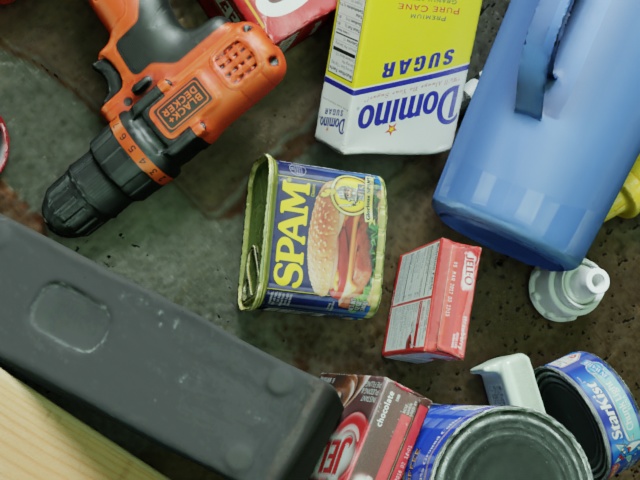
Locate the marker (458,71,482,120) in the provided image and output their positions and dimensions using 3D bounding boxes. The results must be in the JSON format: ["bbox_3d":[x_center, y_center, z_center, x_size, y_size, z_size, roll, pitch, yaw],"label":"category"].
[{"bbox_3d":[0.129,-0.120,0.775,0.121,0.020,0.020,-38,93,-17],"label":"marker"}]

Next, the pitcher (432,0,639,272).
[{"bbox_3d":[0.166,-0.109,0.708,0.149,0.145,0.243,26,87,-20],"label":"pitcher"}]

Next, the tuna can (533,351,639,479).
[{"bbox_3d":[0.179,0.119,0.720,0.033,0.086,0.086,-21,88,-19],"label":"tuna can"}]

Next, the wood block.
[{"bbox_3d":[-0.181,0.125,0.577,0.206,0.090,0.090,41,64,-26],"label":"wood block"}]

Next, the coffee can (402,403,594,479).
[{"bbox_3d":[0.090,0.153,0.662,0.102,0.140,0.103,2,81,-15],"label":"coffee can"}]

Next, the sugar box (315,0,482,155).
[{"bbox_3d":[0.057,-0.144,0.696,0.093,0.048,0.176,-4,112,-31],"label":"sugar box"}]

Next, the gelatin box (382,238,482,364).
[{"bbox_3d":[0.073,0.042,0.700,0.030,0.089,0.073,13,79,-13],"label":"gelatin box"}]

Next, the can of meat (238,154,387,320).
[{"bbox_3d":[-0.005,0.001,0.704,0.083,0.057,0.102,8,81,-17],"label":"can of meat"}]

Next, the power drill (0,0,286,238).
[{"bbox_3d":[-0.141,-0.118,0.670,0.184,0.057,0.187,-38,89,5],"label":"power drill"}]

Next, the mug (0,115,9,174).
[{"bbox_3d":[-0.238,-0.073,0.641,0.117,0.093,0.081,25,68,-41],"label":"mug"}]

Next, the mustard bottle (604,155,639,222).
[{"bbox_3d":[0.267,-0.076,0.785,0.191,0.058,0.096,-39,98,-17],"label":"mustard bottle"}]

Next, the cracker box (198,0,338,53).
[{"bbox_3d":[-0.002,-0.241,0.730,0.213,0.072,0.164,-34,93,-16],"label":"cracker box"}]

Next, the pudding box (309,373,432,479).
[{"bbox_3d":[0.017,0.131,0.660,0.039,0.114,0.090,28,76,-14],"label":"pudding box"}]
